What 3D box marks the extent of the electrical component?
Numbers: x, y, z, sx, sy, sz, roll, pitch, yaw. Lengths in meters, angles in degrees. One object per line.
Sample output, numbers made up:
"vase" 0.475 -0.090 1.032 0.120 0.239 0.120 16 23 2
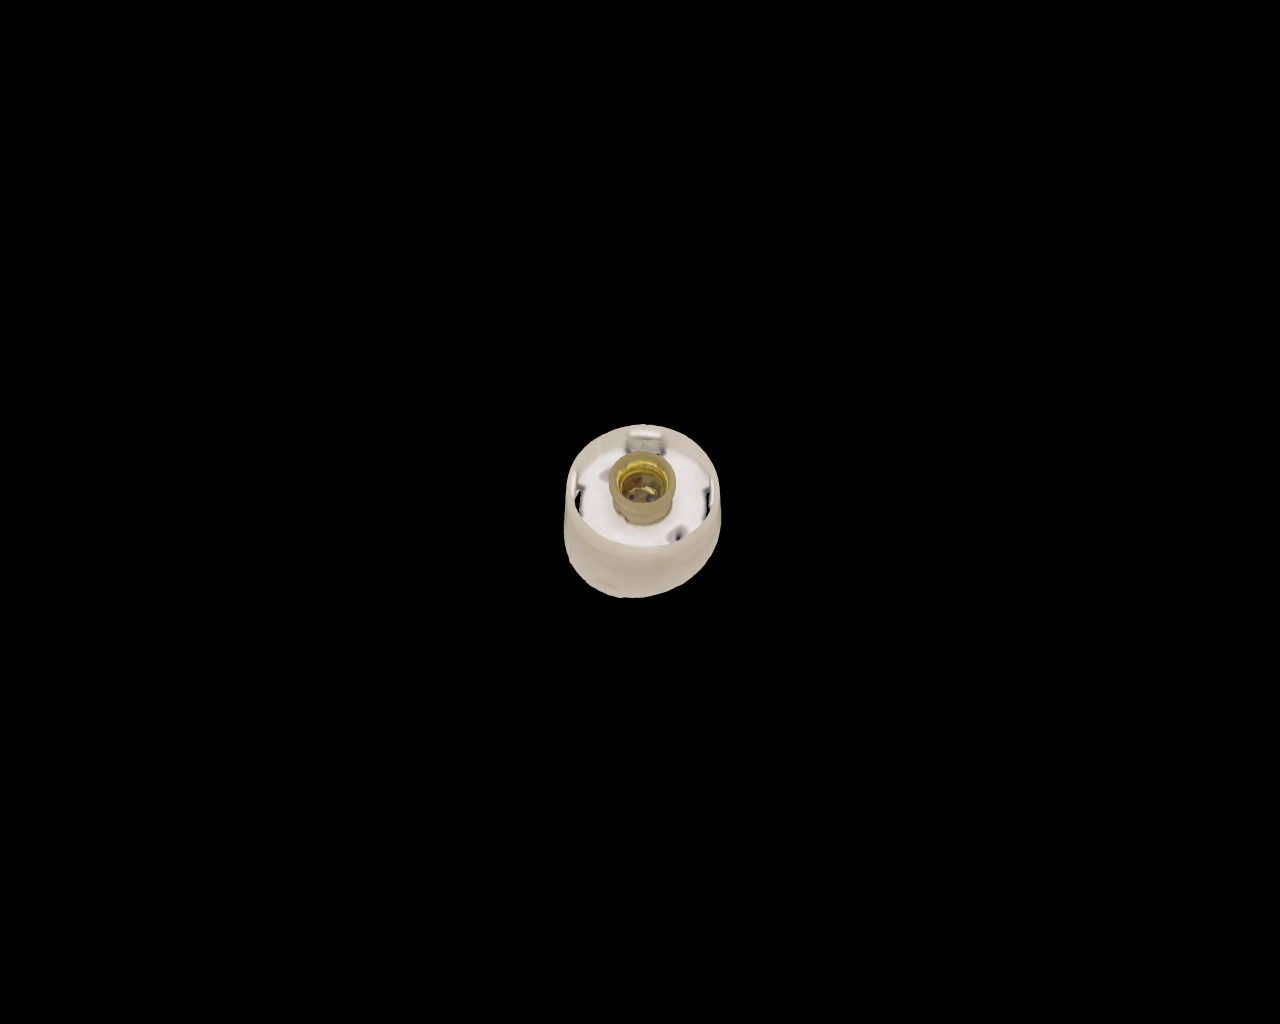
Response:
"electrical component" 0.001 -0.003 0.650 0.099 0.099 0.064 0 -33 0
